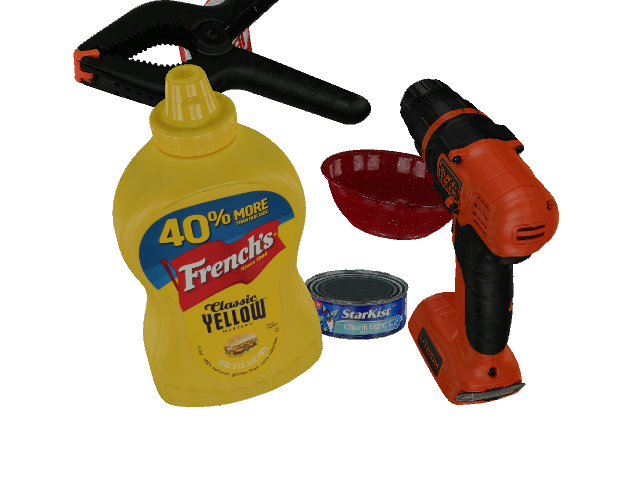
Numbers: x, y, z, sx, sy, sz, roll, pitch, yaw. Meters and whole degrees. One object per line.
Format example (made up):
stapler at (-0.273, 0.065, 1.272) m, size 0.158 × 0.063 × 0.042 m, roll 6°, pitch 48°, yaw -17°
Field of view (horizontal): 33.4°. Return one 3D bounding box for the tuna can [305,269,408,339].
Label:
tuna can at (0.029, 0.052, 0.885) m, size 0.086 × 0.034 × 0.086 m, roll 0°, pitch 16°, yaw 0°

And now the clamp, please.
clamp at (-0.072, -0.134, 0.785) m, size 0.209 × 0.165 × 0.036 m, roll -17°, pitch -28°, yaw -19°

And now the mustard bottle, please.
mustard bottle at (-0.054, -0.002, 0.544) m, size 0.096 × 0.191 × 0.058 m, roll -14°, pitch 39°, yaw -10°

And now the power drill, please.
power drill at (0.095, 0.002, 0.723) m, size 0.057 × 0.188 × 0.184 m, roll -10°, pitch 35°, yaw -11°

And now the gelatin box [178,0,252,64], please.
gelatin box at (-0.098, -0.186, 1.014) m, size 0.030 × 0.073 × 0.089 m, roll 15°, pitch 47°, yaw 20°

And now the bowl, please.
bowl at (0.077, -0.043, 1.117) m, size 0.162 × 0.055 × 0.162 m, roll 6°, pitch 23°, yaw -3°
